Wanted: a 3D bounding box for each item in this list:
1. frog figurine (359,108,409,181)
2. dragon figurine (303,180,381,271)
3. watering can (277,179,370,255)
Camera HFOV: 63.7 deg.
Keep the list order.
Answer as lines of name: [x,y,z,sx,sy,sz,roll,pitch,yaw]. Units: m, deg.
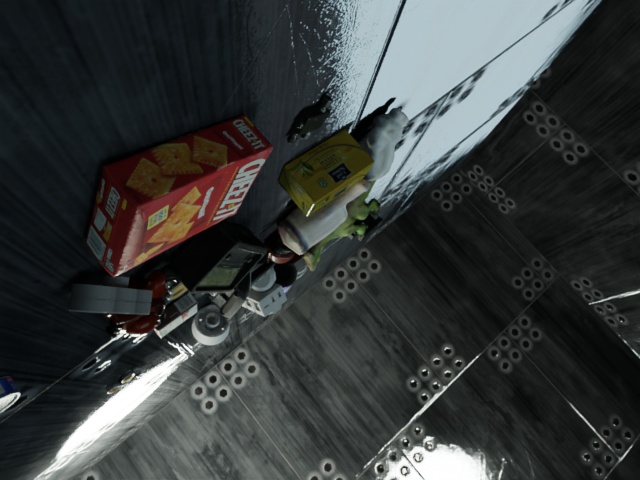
frog figurine: [0.135,-0.207,1.134,0.159,0.125,0.135,-31,153,8]
dragon figurine: [0.063,-0.081,1.542,0.244,0.123,0.403,-16,137,-56]
watering can: [0.004,-0.063,1.252,0.226,0.104,0.346,-39,-177,-9]
